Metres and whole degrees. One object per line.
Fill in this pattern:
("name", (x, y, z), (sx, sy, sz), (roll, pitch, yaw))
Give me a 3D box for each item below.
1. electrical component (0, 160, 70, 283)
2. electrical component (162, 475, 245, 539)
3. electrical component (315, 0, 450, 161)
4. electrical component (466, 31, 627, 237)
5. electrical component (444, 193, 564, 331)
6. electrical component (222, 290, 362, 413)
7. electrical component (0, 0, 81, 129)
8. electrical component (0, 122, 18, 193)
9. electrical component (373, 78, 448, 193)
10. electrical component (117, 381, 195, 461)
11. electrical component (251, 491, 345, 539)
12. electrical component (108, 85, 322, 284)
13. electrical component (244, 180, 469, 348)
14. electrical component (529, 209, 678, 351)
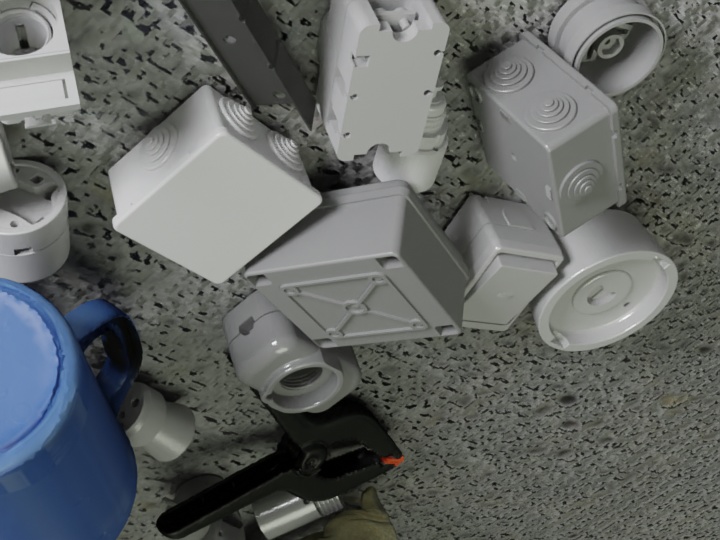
("electrical component", (-0.190, -0.026, 0.602), (0.055, 0.055, 0.047), (-9, 143, -15))
("electrical component", (-0.134, 0.206, 0.875), (0.043, 0.077, 0.079), (-33, 140, 14))
("electrical component", (0.009, -0.113, 0.590), (0.050, 0.055, 0.089), (-6, 139, -18))
("electrical component", (0.111, -0.079, 0.643), (0.048, 0.099, 0.099), (-33, 142, -7))
("electrical component", (0.088, 0.003, 0.756), (0.062, 0.061, 0.096), (8, 133, -31))
("electrical component", (-0.046, 0.061, 0.763), (0.054, 0.059, 0.095), (-38, 138, 20))
("electrical component", (-0.161, -0.104, 0.514), (0.042, 0.081, 0.063), (-10, 162, -14))
("electrical component", (-0.207, -0.061, 0.554), (0.047, 0.055, 0.055), (-16, 141, -12))
("electrical component", (0.034, -0.082, 0.649), (0.040, 0.040, 0.078), (-3, 138, -21))
("electrical component", (-0.154, 0.109, 0.781), (0.045, 0.045, 0.055), (-34, 139, 15))
("electrical component", (-0.049, 0.197, 0.930), (0.081, 0.043, 0.043), (-24, 141, 3))
("electrical component", (-0.086, -0.049, 0.626), (0.100, 0.048, 0.100), (-38, 139, 19))
("electrical component", (0.000, 0.000, 0.685), (0.109, 0.056, 0.108), (-8, 147, 26))
("electrical component", (0.171, 0.003, 0.793), (0.108, 0.060, 0.108), (-13, 140, -11))
